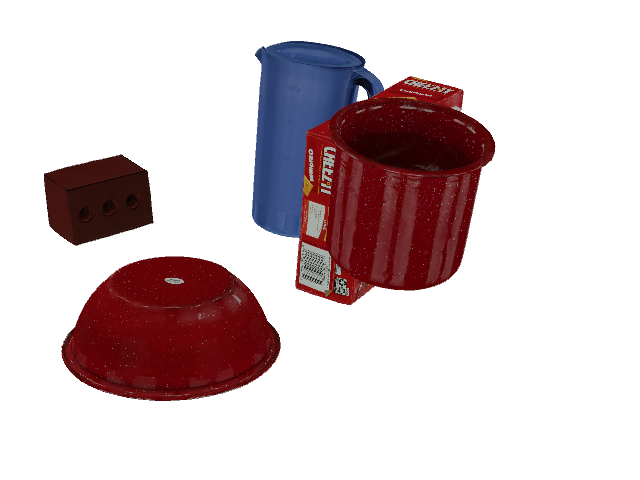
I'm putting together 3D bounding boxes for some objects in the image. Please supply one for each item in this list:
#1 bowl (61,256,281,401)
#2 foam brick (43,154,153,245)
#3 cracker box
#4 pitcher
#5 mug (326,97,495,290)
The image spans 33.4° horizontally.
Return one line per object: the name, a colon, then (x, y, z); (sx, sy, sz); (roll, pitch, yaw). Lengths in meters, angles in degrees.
bowl: (-0.109, 0.054, 0.785); (0.162, 0.055, 0.162); (2, 22, -1)
foam brick: (-0.194, -0.036, 0.933); (0.078, 0.053, 0.051); (-19, 31, -30)
cracker box: (0.062, -0.054, 1.047); (0.072, 0.164, 0.213); (18, 30, 26)
pitcher: (-0.014, -0.129, 1.384); (0.144, 0.243, 0.149); (0, 23, -18)
mug: (0.053, -0.030, 0.619); (0.093, 0.081, 0.117); (23, 36, 24)
